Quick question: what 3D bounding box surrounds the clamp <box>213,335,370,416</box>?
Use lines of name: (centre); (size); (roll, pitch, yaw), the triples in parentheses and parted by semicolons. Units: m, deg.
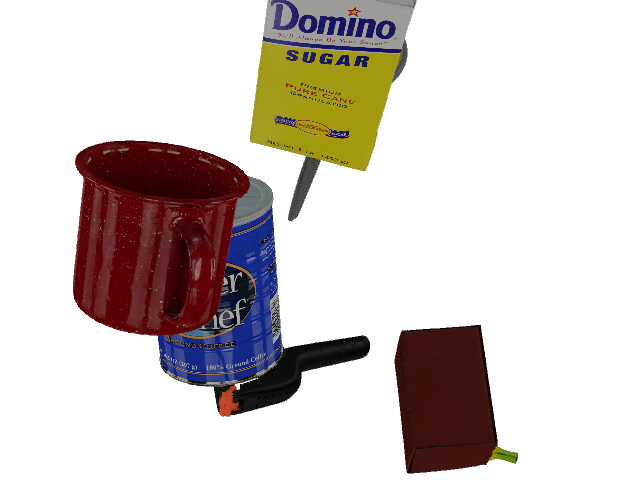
clamp: (-0.044, 0.129, 1.140); (0.165, 0.036, 0.209); (13, 25, 12)

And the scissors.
scissors: (0.026, -0.114, 0.972); (0.096, 0.202, 0.016); (4, -5, 14)

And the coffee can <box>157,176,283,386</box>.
coffee can: (-0.084, 0.030, 0.849); (0.103, 0.140, 0.103); (-3, 25, 1)

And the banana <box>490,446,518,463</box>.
banana: (0.168, 0.214, 1.280); (0.069, 0.037, 0.198); (10, 20, -17)

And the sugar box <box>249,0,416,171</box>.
sugar box: (0.006, -0.122, 0.728); (0.093, 0.048, 0.176); (14, -30, 1)

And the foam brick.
foam brick: (0.076, 0.098, 0.661); (0.051, 0.078, 0.053); (-3, -27, -2)

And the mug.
mug: (-0.084, 0.004, 0.571); (0.093, 0.081, 0.117); (-3, 25, -32)
